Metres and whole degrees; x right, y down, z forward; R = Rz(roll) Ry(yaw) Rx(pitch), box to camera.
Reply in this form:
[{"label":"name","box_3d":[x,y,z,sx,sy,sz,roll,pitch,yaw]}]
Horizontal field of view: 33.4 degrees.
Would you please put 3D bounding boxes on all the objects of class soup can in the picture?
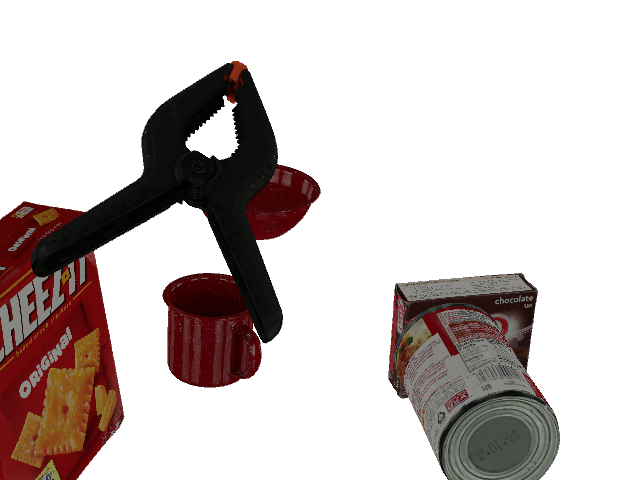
[{"label":"soup can","box_3d":[0.086,0.088,0.602,0.068,0.068,0.102,0,24,-10]}]

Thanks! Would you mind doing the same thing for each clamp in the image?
[{"label":"clamp","box_3d":[-0.075,-0.033,0.723,0.164,0.209,0.036,23,-32,3]}]

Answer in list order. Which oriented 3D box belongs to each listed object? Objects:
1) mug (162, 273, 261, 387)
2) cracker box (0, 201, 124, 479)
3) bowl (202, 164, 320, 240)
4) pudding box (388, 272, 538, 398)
[{"label":"mug","box_3d":[-0.098,0.092,1.025,0.117,0.081,0.093,26,32,37]},{"label":"cracker box","box_3d":[-0.233,0.102,0.843,0.072,0.214,0.164,8,31,19]},{"label":"bowl","box_3d":[-0.083,-0.044,1.315,0.162,0.055,0.162,4,25,-2]},{"label":"pudding box","box_3d":[0.114,0.076,0.865,0.113,0.090,0.039,-6,29,-15]}]
